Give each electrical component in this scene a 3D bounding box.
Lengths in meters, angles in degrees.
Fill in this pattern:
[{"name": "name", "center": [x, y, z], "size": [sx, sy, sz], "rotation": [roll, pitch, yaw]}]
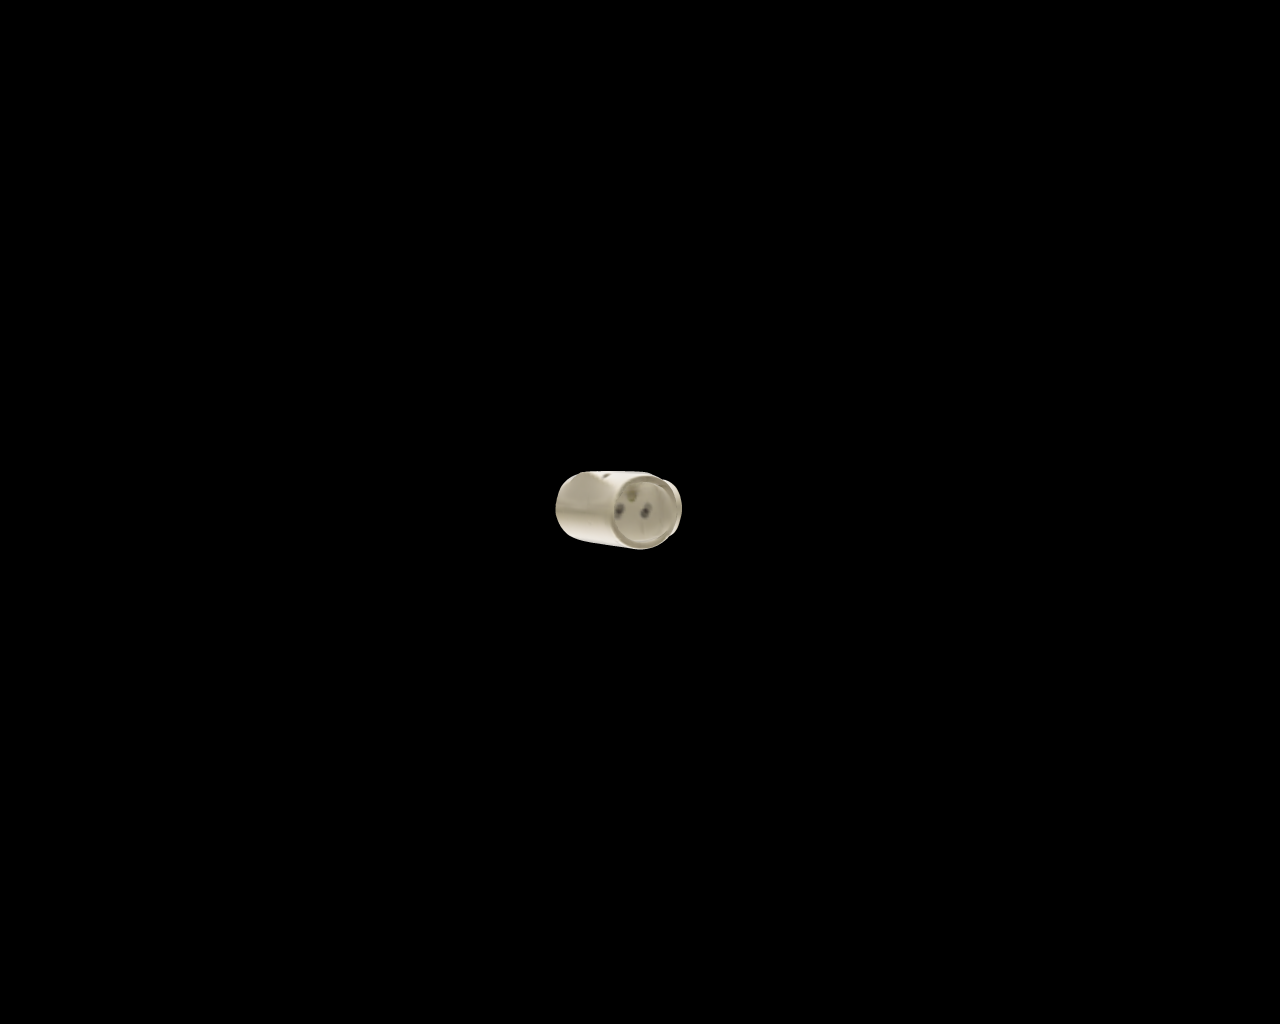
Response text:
[{"name": "electrical component", "center": [0.001, -0.003, 0.650], "size": [0.079, 0.043, 0.077], "rotation": [-1, 3, -28]}]
